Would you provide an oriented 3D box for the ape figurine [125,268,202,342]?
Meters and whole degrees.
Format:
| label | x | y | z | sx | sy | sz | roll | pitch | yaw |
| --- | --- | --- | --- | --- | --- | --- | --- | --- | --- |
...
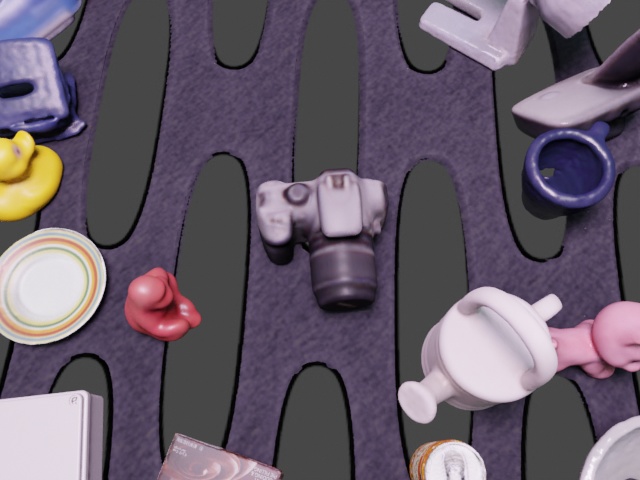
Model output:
| label | x | y | z | sx | sy | sz | roll | pitch | yaw |
| --- | --- | --- | --- | --- | --- | --- | --- | --- | --- |
| ape figurine | -0.169 | 0.063 | 0.591 | 0.076 | 0.092 | 0.078 | -4 | 70 | 0 |

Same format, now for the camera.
| label | x | y | z | sx | sy | sz | roll | pitch | yaw |
| --- | --- | --- | --- | --- | --- | --- | --- | --- | --- |
| camera | 0.006 | 0.002 | 0.606 | 0.143 | 0.101 | 0.137 | -5 | 70 | -1 |

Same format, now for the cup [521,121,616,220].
| label | x | y | z | sx | sy | sz | roll | pitch | yaw |
| --- | --- | --- | --- | --- | --- | --- | --- | --- | --- |
| cup | 0.267 | -0.072 | 0.632 | 0.091 | 0.095 | 0.118 | 38 | 75 | 13 |

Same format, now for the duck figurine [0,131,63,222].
| label | x | y | z | sx | sy | sz | roll | pitch | yaw |
| --- | --- | --- | --- | --- | --- | --- | --- | --- | --- |
| duck figurine | -0.350 | -0.076 | 0.647 | 0.077 | 0.086 | 0.105 | 29 | 73 | 11 |

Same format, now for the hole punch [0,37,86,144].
| label | x | y | z | sx | sy | sz | roll | pitch | yaw |
| --- | --- | --- | --- | --- | --- | --- | --- | --- | --- |
| hole punch | -0.349 | -0.174 | 0.679 | 0.108 | 0.091 | 0.101 | -12 | 70 | -3 |

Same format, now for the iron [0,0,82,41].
| label | x | y | z | sx | sy | sz | roll | pitch | yaw |
| --- | --- | --- | --- | --- | --- | --- | --- | --- | --- |
| iron | -0.419 | -0.300 | 0.698 | 0.118 | 0.141 | 0.258 | 40 | 76 | 14 |

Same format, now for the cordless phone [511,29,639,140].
| label | x | y | z | sx | sy | sz | roll | pitch | yaw |
| --- | --- | --- | --- | --- | --- | --- | --- | --- | --- |
| cordless phone | 0.304 | -0.177 | 0.621 | 0.147 | 0.185 | 0.094 | -29 | 72 | -9 |

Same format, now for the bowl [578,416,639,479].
| label | x | y | z | sx | sy | sz | roll | pitch | yaw |
| --- | --- | --- | --- | --- | --- | --- | --- | --- | --- |
| bowl | 0.310 | 0.248 | 0.527 | 0.167 | 0.075 | 0.167 | 0 | 70 | 1 |

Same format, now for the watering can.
| label | x | y | z | sx | sy | sz | roll | pitch | yaw |
| --- | --- | --- | --- | --- | --- | --- | --- | --- | --- |
| watering can | 0.151 | 0.103 | 0.518 | 0.100 | 0.194 | 0.173 | 32 | 74 | 12 |

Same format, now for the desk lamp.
| label | x | y | z | sx | sy | sz | roll | pitch | yaw |
| --- | --- | --- | --- | --- | --- | --- | --- | --- | --- |
| desk lamp | 0.232 | -0.293 | 0.648 | 0.203 | 0.213 | 0.118 | 32 | 74 | 12 |

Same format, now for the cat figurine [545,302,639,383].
| label | x | y | z | sx | sy | sz | roll | pitch | yaw |
| --- | --- | --- | --- | --- | --- | --- | --- | --- | --- |
| cat figurine | 0.272 | 0.098 | 0.559 | 0.128 | 0.118 | 0.067 | -6 | 70 | -1 |
